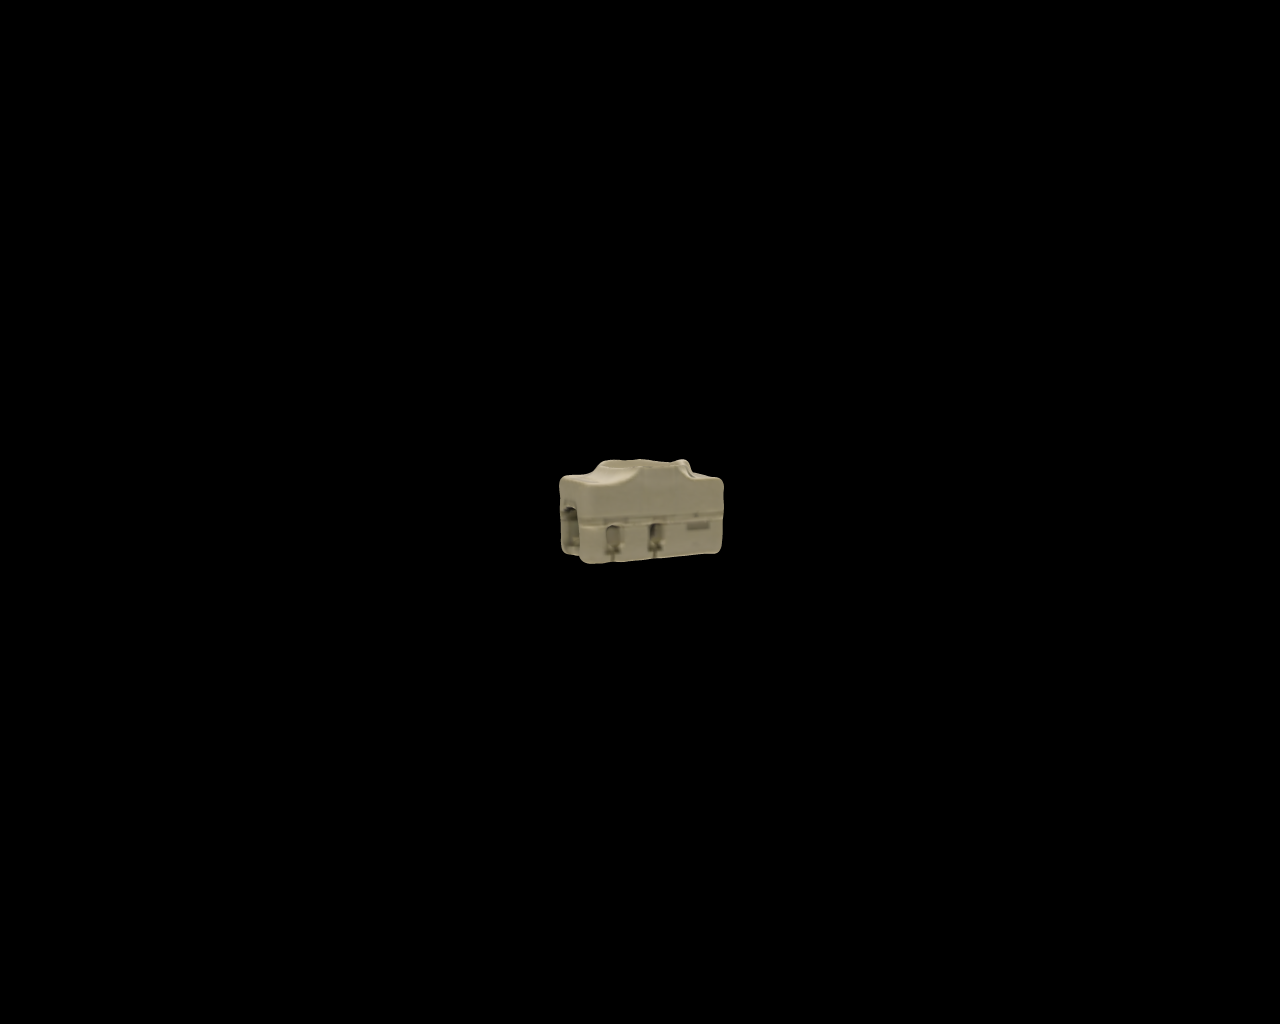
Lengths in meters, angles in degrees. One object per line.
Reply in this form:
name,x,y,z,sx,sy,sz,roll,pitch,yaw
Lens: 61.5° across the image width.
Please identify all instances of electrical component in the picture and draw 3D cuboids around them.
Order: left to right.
electrical component,0.001,-0.003,0.650,0.089,0.055,0.050,-3,8,-22
